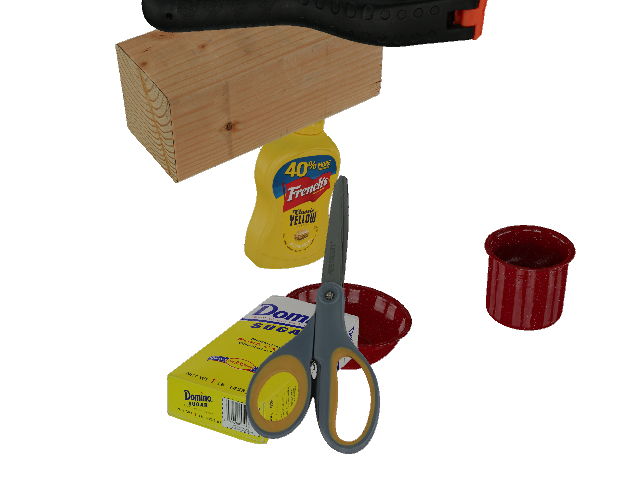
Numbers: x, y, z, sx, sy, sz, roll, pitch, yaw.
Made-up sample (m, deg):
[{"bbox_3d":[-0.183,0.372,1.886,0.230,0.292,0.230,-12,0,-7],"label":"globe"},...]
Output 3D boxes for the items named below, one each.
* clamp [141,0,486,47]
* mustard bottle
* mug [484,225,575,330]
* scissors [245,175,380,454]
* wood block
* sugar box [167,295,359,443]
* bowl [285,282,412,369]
[{"bbox_3d":[-0.004,-0.126,0.549,0.172,0.039,0.120,13,42,17],"label":"clamp"},{"bbox_3d":[-0.026,-0.065,1.152,0.096,0.192,0.058,-8,32,-29],"label":"mustard bottle"},{"bbox_3d":[0.215,0.035,1.135,0.093,0.081,0.117,-5,30,-8],"label":"mug"},{"bbox_3d":[-0.011,0.050,0.719,0.096,0.202,0.016,-13,-30,3],"label":"scissors"},{"bbox_3d":[-0.055,-0.143,0.899,0.205,0.091,0.090,-26,52,-24],"label":"wood block"},{"bbox_3d":[-0.044,0.104,0.915,0.093,0.048,0.176,14,28,23],"label":"sugar box"},{"bbox_3d":[0.029,0.111,1.307,0.162,0.055,0.162,5,25,-2],"label":"bowl"}]
